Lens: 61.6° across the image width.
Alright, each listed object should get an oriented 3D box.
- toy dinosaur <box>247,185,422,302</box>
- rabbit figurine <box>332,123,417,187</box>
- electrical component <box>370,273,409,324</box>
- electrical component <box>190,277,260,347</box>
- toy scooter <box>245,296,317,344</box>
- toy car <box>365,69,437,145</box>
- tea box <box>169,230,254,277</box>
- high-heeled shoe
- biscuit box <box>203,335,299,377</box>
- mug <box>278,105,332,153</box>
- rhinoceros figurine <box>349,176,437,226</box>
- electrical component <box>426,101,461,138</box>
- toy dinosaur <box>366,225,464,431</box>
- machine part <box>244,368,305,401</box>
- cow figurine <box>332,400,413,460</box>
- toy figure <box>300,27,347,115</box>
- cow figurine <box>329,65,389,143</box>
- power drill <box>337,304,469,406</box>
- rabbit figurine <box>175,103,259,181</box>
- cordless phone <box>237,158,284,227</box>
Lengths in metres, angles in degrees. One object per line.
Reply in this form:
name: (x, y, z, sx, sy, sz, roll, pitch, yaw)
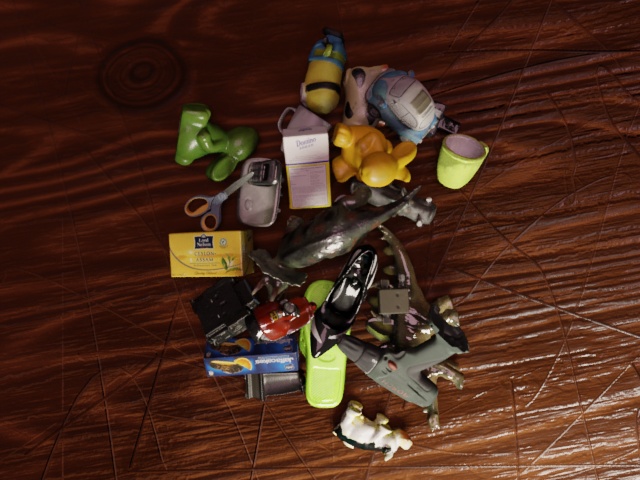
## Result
toy dinosaur: (0.005, -0.001, 1.077, 0.405, 0.192, 0.131, -31, 104, 35)
rabbit figurine: (0.108, -0.150, 1.066, 0.162, 0.173, 0.121, 5, 115, -13)
electrical component: (0.144, 0.124, 1.117, 0.078, 0.045, 0.102, -8, 84, -7)
electrical component: (-0.199, 0.145, 1.156, 0.134, 0.058, 0.115, -35, 62, 0)
toy scooter: (-0.072, 0.157, 1.091, 0.135, 0.183, 0.075, -26, 76, 0)
toy car: (0.177, -0.272, 1.088, 0.109, 0.103, 0.161, -46, 103, -9)
tea box: (-0.231, 0.028, 1.146, 0.170, 0.068, 0.098, -3, 93, 17)
high-heeled shoe: (0.050, 0.127, 1.094, 0.086, 0.145, 0.248, 24, 75, -2)
biscuit box: (-0.148, 0.251, 1.172, 0.203, 0.059, 0.062, -4, 125, -1)
mug: (-0.046, -0.230, 1.159, 0.110, 0.081, 0.107, 33, 99, 9)
rhinoceros figurine: (0.157, -0.091, 1.152, 0.190, 0.112, 0.073, 24, 89, 6)
electrical component: (0.246, -0.266, 1.177, 0.119, 0.048, 0.074, 21, 92, -3)
toy dinosaur: (0.200, 0.181, 1.170, 0.199, 0.105, 0.471, -7, 88, 2)
machine part: (-0.100, 0.315, 1.199, 0.139, 0.039, 0.084, 0, 87, 0)
cow figurine: (0.117, 0.436, 1.193, 0.167, 0.068, 0.098, 29, 97, 1)
toy figure: (0.012, -0.357, 1.143, 0.082, 0.089, 0.180, 25, 80, -45)
cow figurine: (0.085, -0.273, 1.156, 0.127, 0.085, 0.194, -3, 95, -7)
power drill: (0.174, 0.221, 1.073, 0.232, 0.086, 0.207, 42, 112, -6)
rabbit figurine: (-0.215, -0.204, 1.139, 0.170, 0.121, 0.159, 7, 96, -17)
cordless phone: (-0.110, -0.097, 1.103, 0.089, 0.184, 0.146, 7, 92, -19)
